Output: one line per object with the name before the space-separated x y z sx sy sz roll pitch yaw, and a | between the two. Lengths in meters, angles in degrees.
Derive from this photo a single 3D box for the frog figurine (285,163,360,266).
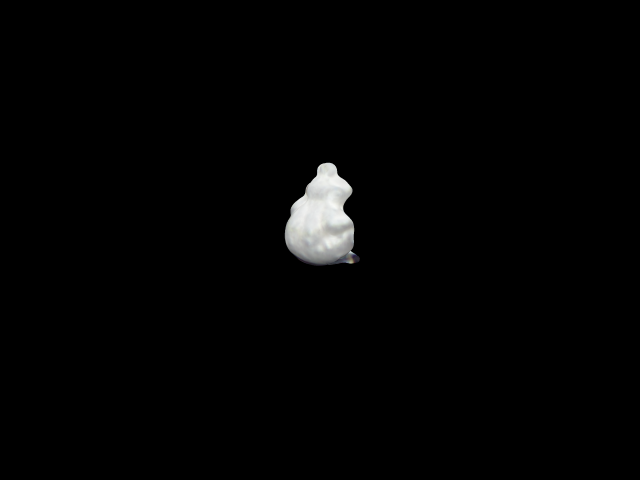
frog figurine | 0.003 -0.043 0.850 0.123 0.156 0.139 -13 29 -24
